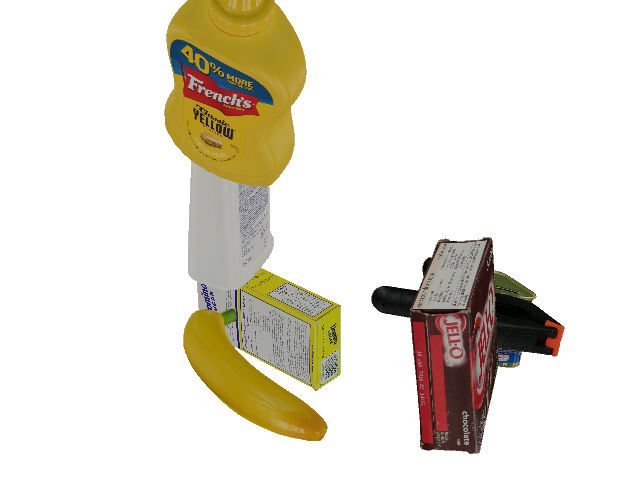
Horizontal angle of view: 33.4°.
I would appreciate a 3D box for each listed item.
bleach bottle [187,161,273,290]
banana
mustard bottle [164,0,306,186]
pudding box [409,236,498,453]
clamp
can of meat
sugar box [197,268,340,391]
[{"bbox_3d":[-0.082,-0.080,0.993,0.068,0.251,0.102,15,37,14],"label":"bleach bottle"},{"bbox_3d":[-0.065,0.100,0.853,0.069,0.037,0.198,-9,30,-24],"label":"banana"},{"bbox_3d":[-0.057,-0.114,0.716,0.096,0.058,0.192,31,-28,8],"label":"mustard bottle"},{"bbox_3d":[0.082,0.058,0.634,0.039,0.090,0.113,0,21,14],"label":"pudding box"},{"bbox_3d":[0.144,0.060,0.991,0.172,0.039,0.120,19,30,17],"label":"clamp"},{"bbox_3d":[0.192,0.086,1.195,0.057,0.084,0.102,4,14,-19],"label":"can of meat"},{"bbox_3d":[-0.057,0.082,1.141,0.176,0.093,0.048,26,39,36],"label":"sugar box"}]
